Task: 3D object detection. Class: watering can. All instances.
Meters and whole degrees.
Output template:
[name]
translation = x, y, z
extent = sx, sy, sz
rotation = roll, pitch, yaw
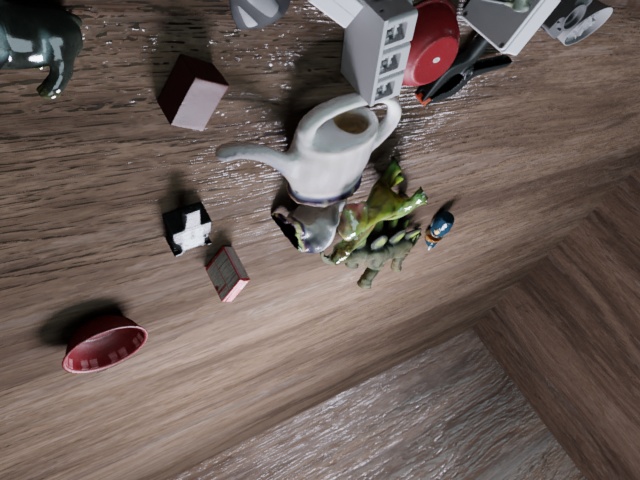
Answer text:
[watering can]
translation = -0.014, -0.141, 0.858
extent = 0.350, 0.105, 0.219
rotation = -24, 153, -24

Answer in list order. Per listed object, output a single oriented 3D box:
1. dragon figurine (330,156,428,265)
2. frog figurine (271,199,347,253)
[dragon figurine]
translation = 0.107, -0.043, 1.098
extent = 0.242, 0.123, 0.408
rotation = -42, 169, 2
[frog figurine]
translation = 0.003, -0.052, 1.030
extent = 0.161, 0.122, 0.137
rotation = -33, -172, -21
